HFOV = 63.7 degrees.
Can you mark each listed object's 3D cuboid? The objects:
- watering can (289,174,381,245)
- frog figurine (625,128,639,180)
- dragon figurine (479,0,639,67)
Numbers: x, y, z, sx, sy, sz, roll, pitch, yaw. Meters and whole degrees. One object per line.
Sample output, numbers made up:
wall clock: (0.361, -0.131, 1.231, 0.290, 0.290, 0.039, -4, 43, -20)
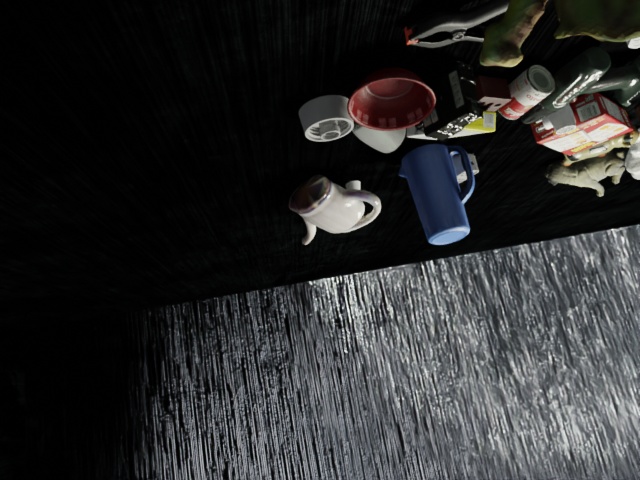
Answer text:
watering can: (0.004, -0.073, 1.445, 0.222, 0.106, 0.344, 30, 143, -34)
frog figurine: (0.945, -0.258, 1.517, 0.158, 0.138, 0.123, 29, 178, -23)
dragon figurine: (0.331, -0.323, 0.554, 0.122, 0.246, 0.405, 8, 159, -37)
